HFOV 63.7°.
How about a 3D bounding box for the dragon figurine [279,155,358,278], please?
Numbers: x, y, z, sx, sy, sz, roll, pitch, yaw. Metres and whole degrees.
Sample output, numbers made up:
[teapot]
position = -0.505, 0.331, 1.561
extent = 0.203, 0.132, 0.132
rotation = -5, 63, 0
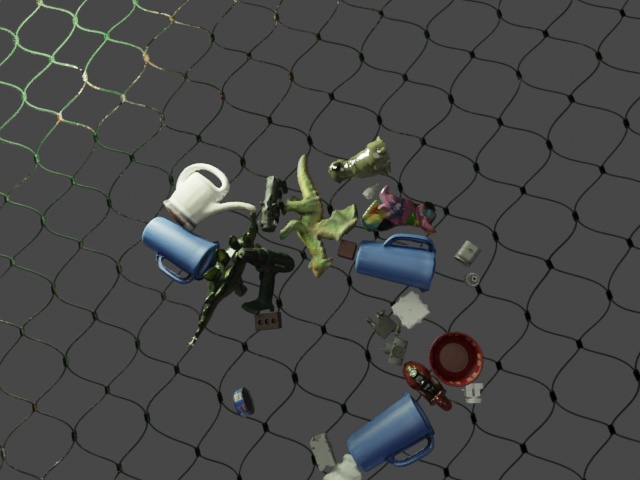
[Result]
[dragon figurine]
position = 0.005, -0.084, 1.659
extent = 0.243, 0.120, 0.416
rotation = 9, 73, 11

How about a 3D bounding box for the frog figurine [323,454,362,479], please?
[frog figurine]
position = 0.077, 0.725, 1.512
extent = 0.138, 0.122, 0.159
rotation = 25, 96, 29

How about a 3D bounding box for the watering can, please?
[watering can]
position = -0.379, -0.125, 1.709
extent = 0.352, 0.102, 0.225
rotation = 38, 82, 32
